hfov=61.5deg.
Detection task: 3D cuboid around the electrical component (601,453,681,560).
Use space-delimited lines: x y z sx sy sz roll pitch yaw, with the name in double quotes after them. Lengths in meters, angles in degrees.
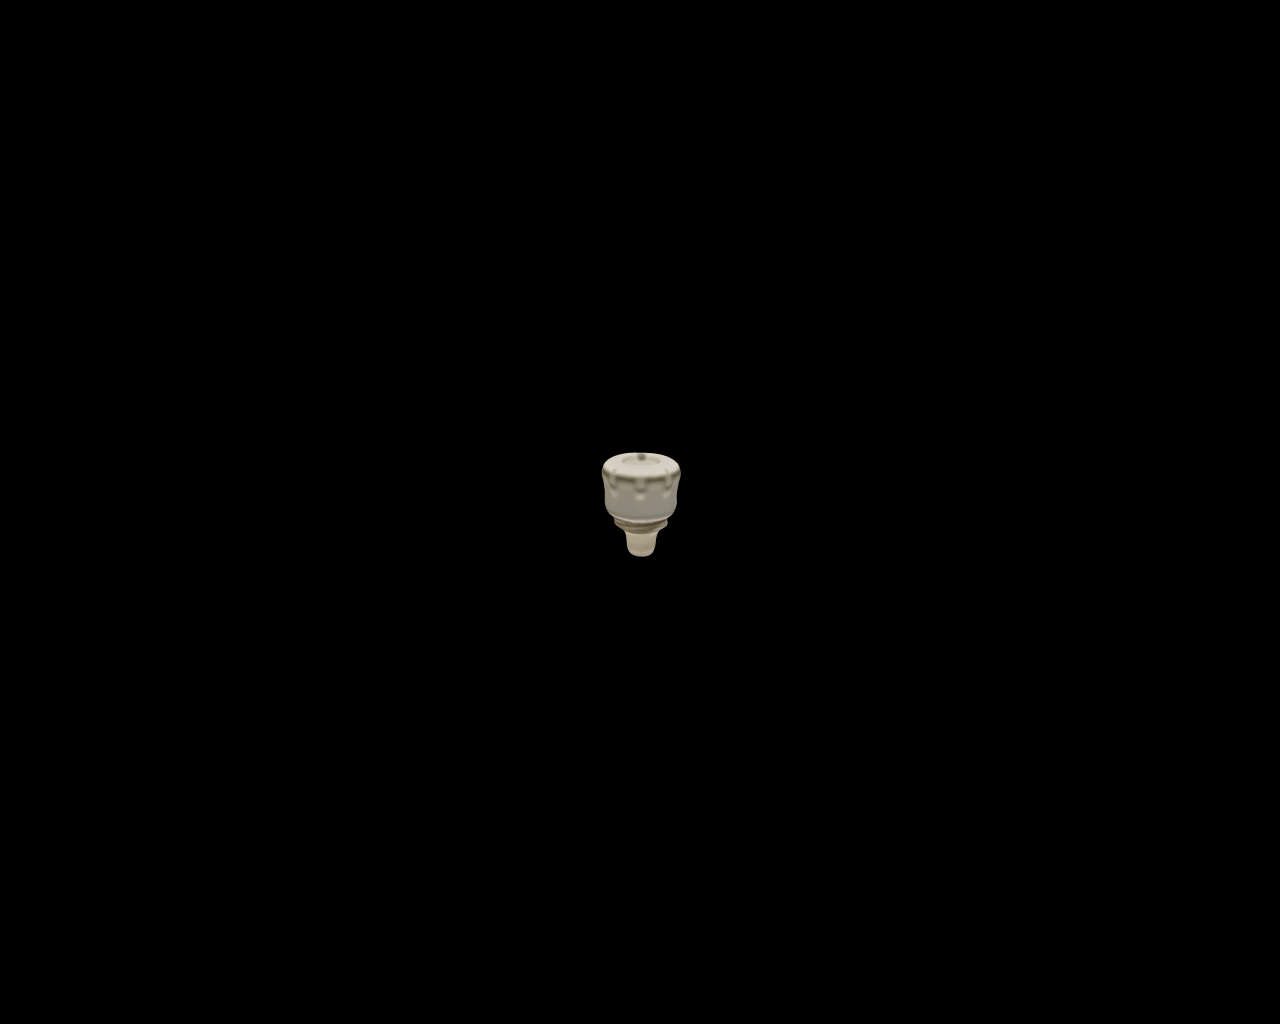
0.001 -0.003 0.650 0.048 0.062 0.048 0 18 0 "electrical component"
